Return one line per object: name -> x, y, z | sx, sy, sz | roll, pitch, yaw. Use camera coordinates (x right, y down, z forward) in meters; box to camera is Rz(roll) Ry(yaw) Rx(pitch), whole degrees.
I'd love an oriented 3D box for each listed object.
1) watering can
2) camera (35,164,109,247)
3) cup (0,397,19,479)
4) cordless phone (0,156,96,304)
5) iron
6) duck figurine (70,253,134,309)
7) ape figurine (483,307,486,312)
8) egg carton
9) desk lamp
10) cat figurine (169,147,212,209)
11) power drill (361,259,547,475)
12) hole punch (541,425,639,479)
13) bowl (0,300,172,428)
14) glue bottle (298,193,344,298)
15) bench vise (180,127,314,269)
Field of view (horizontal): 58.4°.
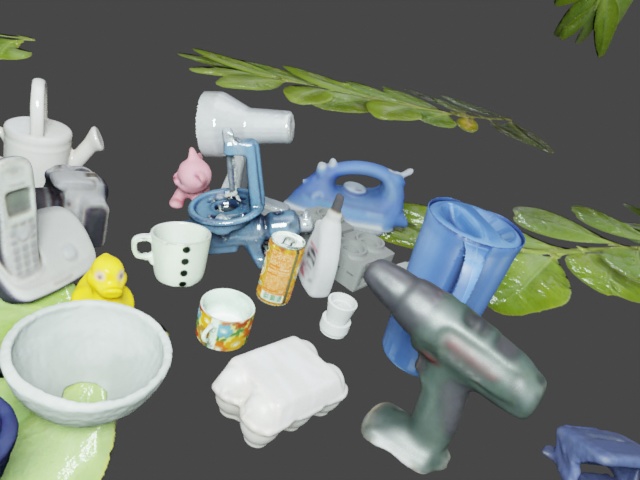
watering can -> -0.446, -0.164, 0.926 | 0.173, 0.194, 0.100 | -8, 37, -40
camera -> -0.400, -0.062, 0.865 | 0.137, 0.101, 0.142 | -5, 35, -37
cup -> -0.301, 0.192, 0.458 | 0.091, 0.095, 0.118 | 17, 27, -1
cordless phone -> -0.357, -0.024, 0.729 | 0.094, 0.185, 0.148 | 24, 28, 12
iron -> 0.064, -0.105, 1.175 | 0.259, 0.141, 0.118 | 10, 28, -15
duck figurine -> -0.276, 0.057, 0.735 | 0.078, 0.086, 0.104 | -1, 33, -32
ape figurine -> 0.238, 0.117, 0.920 | 0.076, 0.092, 0.077 | 13, 27, -8
egg carton -> -0.045, 0.174, 0.672 | 0.151, 0.069, 0.107 | -13, 40, -45
desk lamp -> -0.138, -0.157, 1.074 | 0.203, 0.213, 0.118 | 18, 27, 1
cat figurine -> -0.231, -0.117, 1.050 | 0.067, 0.118, 0.127 | 13, 27, -9
power drill -> 0.124, 0.154, 0.656 | 0.229, 0.208, 0.076 | 27, 29, 18
hole punch -> 0.351, 0.268, 0.708 | 0.109, 0.091, 0.101 | 11, 28, -12
bowl -> -0.246, 0.141, 0.609 | 0.167, 0.075, 0.167 | 14, 27, -7
glue bottle -> 0.008, 0.003, 0.907 | 0.037, 0.173, 0.078 | 1, 31, -28
bench vise -> -0.111, -0.069, 0.918 | 0.208, 0.220, 0.121 | 0, 32, -31
